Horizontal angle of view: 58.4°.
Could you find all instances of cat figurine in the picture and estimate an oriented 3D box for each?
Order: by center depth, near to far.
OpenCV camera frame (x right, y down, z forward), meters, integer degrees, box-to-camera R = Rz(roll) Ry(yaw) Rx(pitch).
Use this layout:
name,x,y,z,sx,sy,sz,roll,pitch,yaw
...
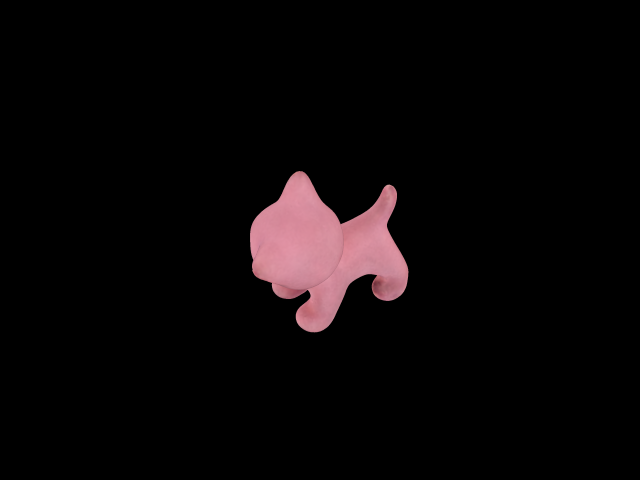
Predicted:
name,x,y,z,sx,sy,sz,roll,pitch,yaw
cat figurine,0.004,0.001,0.400,0.128,0.118,0.067,-24,50,-22
